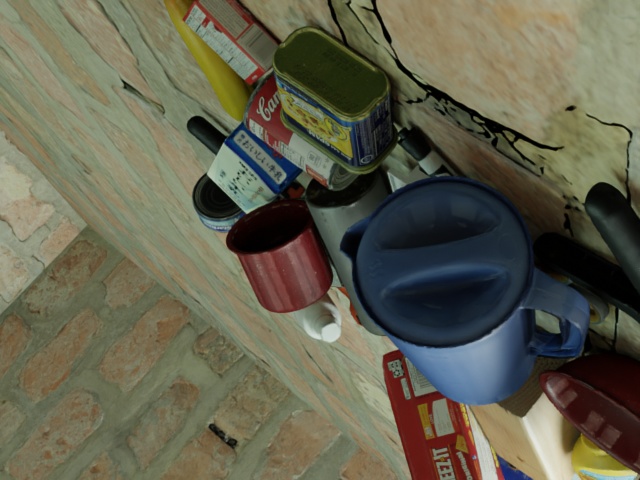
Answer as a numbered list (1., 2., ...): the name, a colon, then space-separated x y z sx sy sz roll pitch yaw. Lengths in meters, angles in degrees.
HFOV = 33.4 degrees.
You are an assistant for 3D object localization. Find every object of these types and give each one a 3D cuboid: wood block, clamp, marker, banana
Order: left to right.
1. banana: -0.101 -0.169 1.048 0.070 0.037 0.197 35 166 26
2. clamp: -0.087 -0.079 1.307 0.172 0.039 0.120 36 167 27
3. marker: 0.107 -0.047 0.869 0.121 0.020 0.020 45 168 -12
4. wood block: 0.218 0.171 1.102 0.091 0.090 0.206 32 164 36
5. clamp: 0.239 0.045 0.728 0.210 0.036 0.164 41 171 14

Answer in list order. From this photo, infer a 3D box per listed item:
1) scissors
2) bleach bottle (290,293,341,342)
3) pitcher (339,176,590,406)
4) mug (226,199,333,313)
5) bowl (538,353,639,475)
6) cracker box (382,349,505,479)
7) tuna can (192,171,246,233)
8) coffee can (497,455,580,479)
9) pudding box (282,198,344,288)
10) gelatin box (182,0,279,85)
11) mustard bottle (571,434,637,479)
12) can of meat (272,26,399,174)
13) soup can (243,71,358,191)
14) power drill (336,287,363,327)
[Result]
1. scissors: 0.185 0.040 0.932 0.096 0.016 0.202 43 168 -3
2. bleach bottle: -0.028 0.067 1.425 0.102 0.068 0.251 51 179 -34
3. pitcher: 0.124 0.059 0.863 0.149 0.145 0.242 64 -176 26
4. mug: -0.038 0.013 1.069 0.117 0.093 0.081 -108 -3 -60
5. bowl: 0.274 0.149 0.938 0.162 0.055 0.162 40 167 10
6. cracker box: 0.136 0.199 1.164 0.213 0.072 0.164 31 -137 -72
7. tuna can: -0.123 -0.054 1.394 0.086 0.086 0.033 36 164 27
8. coffee can: 0.267 0.283 1.306 0.102 0.102 0.140 49 166 -28
9. pudding box: -0.007 0.002 1.135 0.114 0.039 0.090 2 118 58
10. gelatin box: -0.077 -0.183 0.946 0.089 0.030 0.073 44 169 -9
11. mustard bottle: 0.312 0.237 1.093 0.096 0.058 0.191 -1 140 39
12. can of meat: 0.011 -0.112 0.852 0.102 0.057 0.084 37 165 20
13. soup can: -0.008 -0.097 0.934 0.102 0.068 0.068 37 167 18
14. power drill: 0.026 0.028 1.289 0.187 0.057 0.185 48 170 -14
